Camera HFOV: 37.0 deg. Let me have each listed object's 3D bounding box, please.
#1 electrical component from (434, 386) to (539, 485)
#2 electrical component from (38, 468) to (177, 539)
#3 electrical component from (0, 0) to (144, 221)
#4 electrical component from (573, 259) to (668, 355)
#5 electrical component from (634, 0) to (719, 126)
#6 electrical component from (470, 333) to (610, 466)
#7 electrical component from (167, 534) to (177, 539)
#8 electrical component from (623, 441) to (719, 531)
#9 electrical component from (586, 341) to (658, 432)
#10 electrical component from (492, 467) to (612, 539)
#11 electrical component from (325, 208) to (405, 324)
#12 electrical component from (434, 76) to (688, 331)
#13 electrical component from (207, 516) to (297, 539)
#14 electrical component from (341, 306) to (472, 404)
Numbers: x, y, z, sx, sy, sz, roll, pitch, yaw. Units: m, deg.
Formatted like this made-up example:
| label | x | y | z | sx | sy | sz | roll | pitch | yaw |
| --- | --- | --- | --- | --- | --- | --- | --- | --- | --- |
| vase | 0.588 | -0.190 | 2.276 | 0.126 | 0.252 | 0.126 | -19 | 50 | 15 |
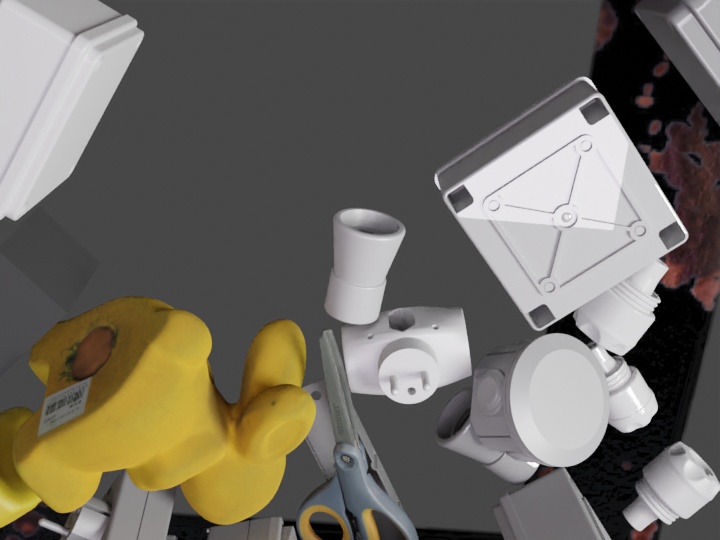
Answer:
| label | x | y | z | sx | sy | sz | roll | pitch | yaw |
| --- | --- | --- | --- | --- | --- | --- | --- | --- | --- |
| electrical component | 0.087 | 0.111 | 0.703 | 0.065 | 0.044 | 0.044 | 36 | 106 | -17 |
| electrical component | -0.166 | 0.165 | 0.680 | 0.076 | 0.083 | 0.047 | 28 | 121 | -17 |
| electrical component | -0.176 | -0.095 | 0.589 | 0.056 | 0.108 | 0.108 | 30 | 107 | -8 |
| electrical component | 0.165 | 0.018 | 0.667 | 0.043 | 0.043 | 0.062 | 31 | 106 | -11 |
| electrical component | 0.213 | -0.121 | 0.597 | 0.057 | 0.078 | 0.113 | -39 | 106 | 10 |
| electrical component | 0.111 | 0.081 | 0.667 | 0.080 | 0.051 | 0.080 | 6 | 79 | -32 |
| electrical component | -0.144 | 0.238 | 0.737 | 0.061 | 0.061 | 0.096 | -7 | 110 | 2 |
| electrical component | 0.204 | 0.148 | 0.715 | 0.043 | 0.043 | 0.062 | 41 | 106 | -14 |
| electrical component | 0.164 | 0.072 | 0.692 | 0.035 | 0.035 | 0.061 | -31 | 106 | 11 |
| electrical component | 0.142 | 0.201 | 0.686 | 0.056 | 0.108 | 0.108 | -29 | 129 | 7 |
| electrical component | 0.000 | 0.000 | 0.661 | 0.044 | 0.044 | 0.065 | 10 | 115 | -4 |
| electrical component | 0.118 | -0.039 | 0.638 | 0.109 | 0.056 | 0.108 | -33 | 107 | 11 |
| electrical component | -0.070 | 0.216 | 0.710 | 0.061 | 0.096 | 0.061 | -11 | 111 | 4 |
| electrical component | 0.029 | 0.057 | 0.661 | 0.077 | 0.079 | 0.043 | -8 | 110 | 3 |
